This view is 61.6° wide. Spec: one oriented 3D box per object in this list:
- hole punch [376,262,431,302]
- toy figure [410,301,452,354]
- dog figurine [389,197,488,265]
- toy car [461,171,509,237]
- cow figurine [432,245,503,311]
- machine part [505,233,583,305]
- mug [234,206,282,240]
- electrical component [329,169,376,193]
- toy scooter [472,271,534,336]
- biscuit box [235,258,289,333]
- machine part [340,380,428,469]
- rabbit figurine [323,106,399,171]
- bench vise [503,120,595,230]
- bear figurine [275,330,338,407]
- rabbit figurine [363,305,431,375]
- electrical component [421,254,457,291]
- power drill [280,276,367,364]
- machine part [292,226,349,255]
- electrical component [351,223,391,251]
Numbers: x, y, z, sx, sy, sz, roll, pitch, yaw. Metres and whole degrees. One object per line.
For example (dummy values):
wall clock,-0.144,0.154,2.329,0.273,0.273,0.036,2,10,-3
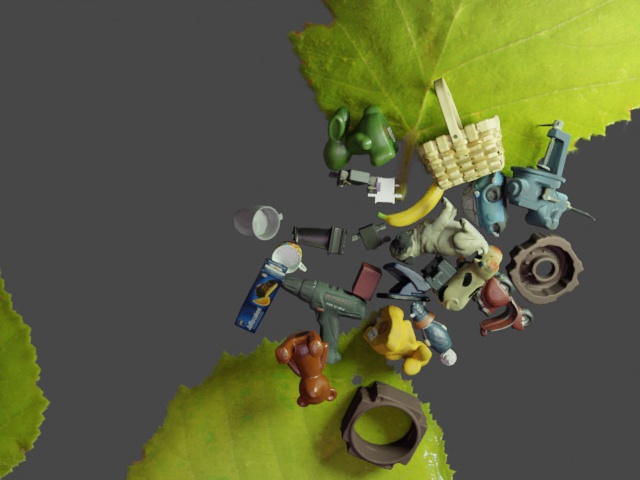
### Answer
hole punch,0.208,0.107,1.325,0.116,0.142,0.092,9,81,-9
toy figure,0.278,0.222,1.383,0.154,0.064,0.058,53,138,-5
dog figurine,0.281,0.017,1.290,0.190,0.121,0.172,-45,58,14
toy car,0.393,-0.091,1.287,0.103,0.109,0.161,2,117,27
cow figurine,0.366,0.092,1.312,0.085,0.127,0.195,36,105,-10
machine part,0.554,0.070,1.337,0.179,0.056,0.179,1,105,2
mug,-0.154,-0.051,1.313,0.107,0.109,0.080,10,119,44
electrical component,0.080,-0.139,1.268,0.102,0.078,0.045,9,85,-27
toy scooter,0.444,0.173,1.358,0.135,0.075,0.183,-34,105,10
biscuit box,-0.149,0.142,1.347,0.063,0.059,0.202,26,123,-6
machine part,0.170,0.498,1.441,0.201,0.087,0.201,24,103,-5
rabbit figurine,0.076,-0.226,1.250,0.170,0.121,0.159,-22,110,22
bench vise,0.529,-0.149,1.238,0.223,0.129,0.240,12,97,-23
bear figurine,-0.029,0.326,1.309,0.120,0.132,0.195,-10,95,6
rabbit figurine,0.221,0.266,1.362,0.173,0.162,0.122,39,90,-25
electrical component,0.292,0.081,1.316,0.048,0.119,0.075,41,99,-8
power drill,-0.005,0.206,1.385,0.232,0.086,0.207,10,97,-1
machine part,-0.003,-0.004,1.347,0.139,0.039,0.084,11,110,-2
electrical component,0.127,-0.005,1.349,0.094,0.021,0.063,-21,103,6
